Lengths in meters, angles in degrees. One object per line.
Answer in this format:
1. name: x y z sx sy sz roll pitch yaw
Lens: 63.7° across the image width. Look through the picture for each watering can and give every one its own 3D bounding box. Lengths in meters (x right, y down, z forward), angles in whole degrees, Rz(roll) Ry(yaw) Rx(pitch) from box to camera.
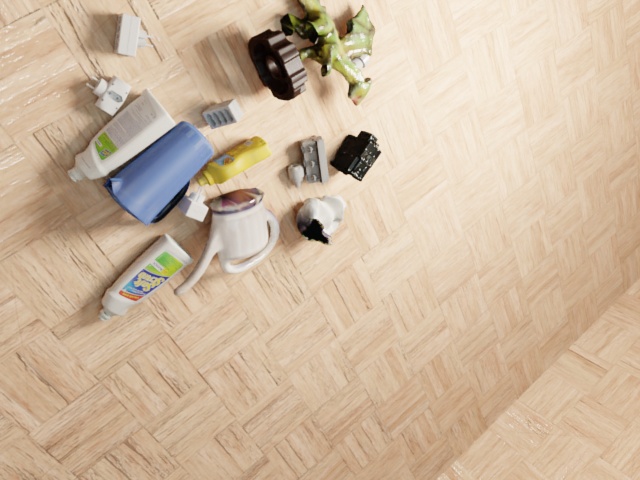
1. watering can: -0.235 -0.007 1.319 0.352 0.104 0.220 -28 122 -42

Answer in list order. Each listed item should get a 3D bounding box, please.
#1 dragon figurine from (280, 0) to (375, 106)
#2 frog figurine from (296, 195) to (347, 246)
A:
1. dragon figurine: 0.037 -0.546 1.330 0.245 0.122 0.406 -23 105 -34
2. frog figurine: 0.005 -0.075 1.484 0.135 0.121 0.163 44 46 -27
